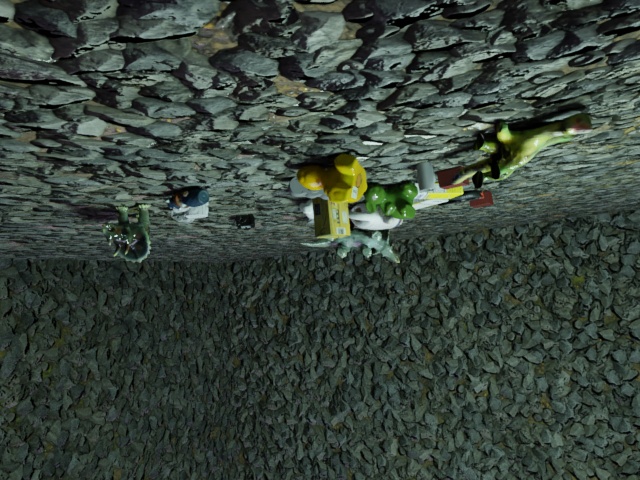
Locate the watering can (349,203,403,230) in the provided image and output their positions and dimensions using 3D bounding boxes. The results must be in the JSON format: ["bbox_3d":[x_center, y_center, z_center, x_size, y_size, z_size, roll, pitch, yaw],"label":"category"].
[{"bbox_3d":[0.226,-0.086,1.966,0.224,0.103,0.349,0,-172,-33],"label":"watering can"}]

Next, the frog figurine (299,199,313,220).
[{"bbox_3d":[0.006,-0.092,1.824,0.138,0.121,0.160,13,-163,36],"label":"frog figurine"}]

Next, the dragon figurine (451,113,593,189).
[{"bbox_3d":[0.483,-0.209,1.216,0.243,0.123,0.408,-12,176,-8],"label":"dragon figurine"}]
